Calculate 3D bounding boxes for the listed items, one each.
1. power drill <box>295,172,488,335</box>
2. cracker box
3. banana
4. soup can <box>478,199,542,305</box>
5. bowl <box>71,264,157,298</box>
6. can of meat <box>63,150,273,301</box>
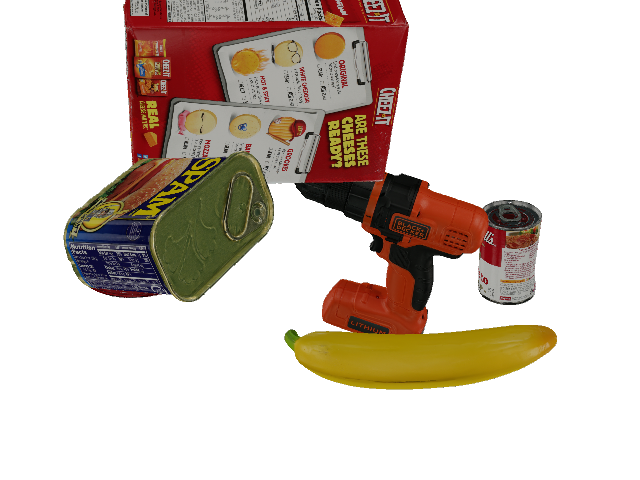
[{"bbox_3d":[0.053,0.013,1.030,0.184,0.188,0.057,19,46,6],"label":"power drill"},{"bbox_3d":[-0.048,-0.125,0.865,0.213,0.072,0.164,-2,-43,-9],"label":"cracker box"},{"bbox_3d":[0.065,0.077,0.746,0.198,0.037,0.069,1,28,10],"label":"banana"},{"bbox_3d":[0.215,0.014,1.216,0.068,0.102,0.068,-2,30,1],"label":"soup can"},{"bbox_3d":[-0.170,-0.018,1.037,0.162,0.055,0.162,-6,40,5],"label":"bowl"},{"bbox_3d":[-0.092,-0.011,0.643,0.084,0.057,0.102,2,34,37],"label":"can of meat"}]
